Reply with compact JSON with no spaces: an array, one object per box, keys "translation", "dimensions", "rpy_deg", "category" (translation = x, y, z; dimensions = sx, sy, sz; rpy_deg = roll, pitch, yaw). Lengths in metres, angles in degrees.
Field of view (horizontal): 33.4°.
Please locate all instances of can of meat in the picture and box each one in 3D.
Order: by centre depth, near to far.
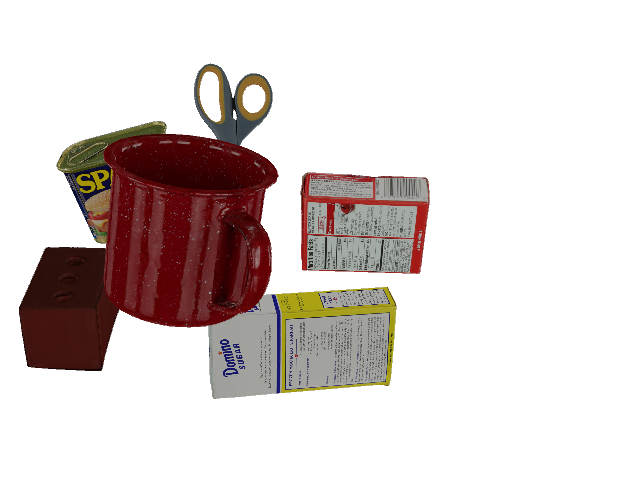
[{"translation":[-0.176,-0.052,0.976],"dimensions":[0.102,0.084,0.057],"rpy_deg":[-14,30,9],"category":"can of meat"}]

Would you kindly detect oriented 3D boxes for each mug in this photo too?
[{"translation":[-0.066,-0.001,0.575],"dimensions":[0.093,0.081,0.117],"rpy_deg":[-12,30,-43],"category":"mug"}]

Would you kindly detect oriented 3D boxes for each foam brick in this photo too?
[{"translation":[-0.172,0.046,0.741],"dimensions":[0.053,0.051,0.078],"rpy_deg":[1,31,-1],"category":"foam brick"}]

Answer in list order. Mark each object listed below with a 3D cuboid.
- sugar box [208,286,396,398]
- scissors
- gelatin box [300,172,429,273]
[{"translation":[-0.019,0.097,1.024],"dimensions":[0.176,0.093,0.048],"rpy_deg":[-1,25,-7],"category":"sugar box"},{"translation":[-0.083,-0.099,1.168],"dimensions":[0.096,0.202,0.016],"rpy_deg":[-15,-4,-17],"category":"scissors"},{"translation":[0.030,-0.012,0.761],"dimensions":[0.089,0.030,0.073],"rpy_deg":[2,-44,1],"category":"gelatin box"}]
